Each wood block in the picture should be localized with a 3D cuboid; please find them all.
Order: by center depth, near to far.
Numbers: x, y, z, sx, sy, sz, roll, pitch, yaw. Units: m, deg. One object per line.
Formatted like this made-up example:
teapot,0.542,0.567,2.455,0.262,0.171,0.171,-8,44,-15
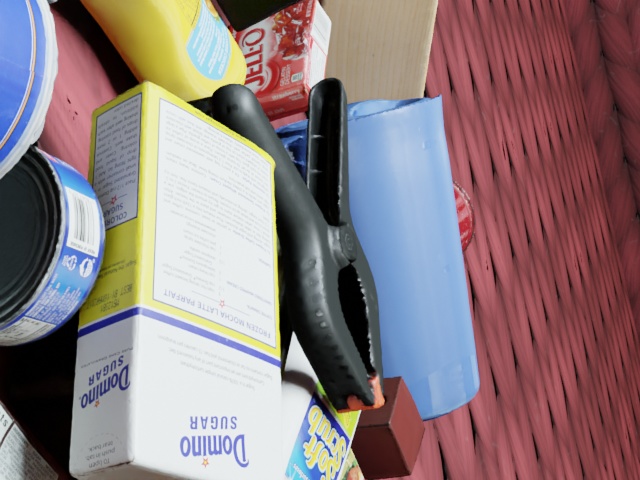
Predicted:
wood block,0.044,-0.190,0.845,0.206,0.091,0.090,93,1,-54

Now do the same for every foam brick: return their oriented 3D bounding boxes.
foam brick,0.028,0.138,0.771,0.053,0.078,0.051,-65,139,-55

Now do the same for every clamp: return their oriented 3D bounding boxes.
clamp,-0.004,0.001,0.625,0.164,0.036,0.210,-7,86,-67

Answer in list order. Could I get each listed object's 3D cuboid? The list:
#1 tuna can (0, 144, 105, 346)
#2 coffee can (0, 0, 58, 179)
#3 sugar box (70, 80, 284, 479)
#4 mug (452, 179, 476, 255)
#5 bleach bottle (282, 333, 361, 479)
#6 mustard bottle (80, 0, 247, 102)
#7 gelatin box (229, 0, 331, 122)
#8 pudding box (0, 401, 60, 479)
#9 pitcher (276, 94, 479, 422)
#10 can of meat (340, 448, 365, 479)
tuna can,-0.134,0.001,0.448,0.033,0.086,0.086,31,51,-62
coffee can,-0.175,-0.075,0.367,0.140,0.103,0.103,20,61,-64
sugar box,-0.061,0.027,0.479,0.093,0.048,0.176,29,52,-45
mug,0.076,-0.018,0.962,0.117,0.093,0.081,47,29,6
bleach bottle,-0.023,0.141,0.640,0.250,0.068,0.102,-72,150,-54
mustard bottle,-0.093,-0.131,0.643,0.096,0.058,0.191,-92,157,-45
gelatin box,-0.033,-0.125,0.761,0.030,0.073,0.089,51,35,-45
pudding box,-0.155,0.106,0.409,0.113,0.039,0.090,-75,145,-50
pitcher,0.041,0.017,0.820,0.145,0.149,0.243,-63,141,-78
can of meat,0.003,0.197,0.712,0.084,0.058,0.102,67,25,-19
